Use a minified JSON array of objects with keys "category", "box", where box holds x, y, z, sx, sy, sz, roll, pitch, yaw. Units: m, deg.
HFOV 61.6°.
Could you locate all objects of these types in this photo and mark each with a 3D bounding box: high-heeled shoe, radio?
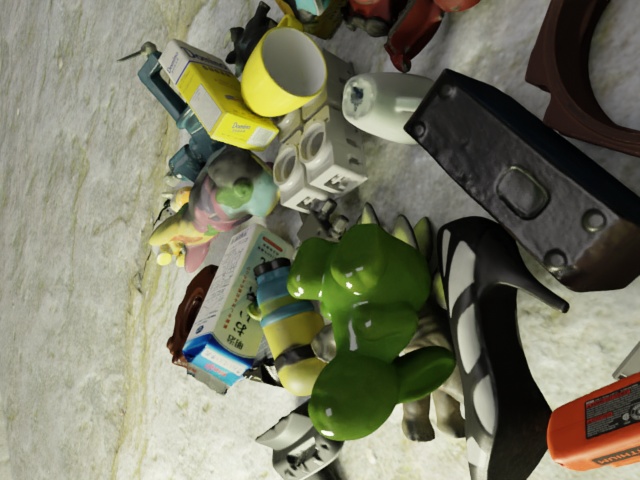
[{"category":"high-heeled shoe","box":[0.135,0.107,0.476,0.145,0.086,0.248,37,123,53]},{"category":"radio","box":[0.188,-0.057,0.478,0.230,0.131,0.073,51,124,31]}]

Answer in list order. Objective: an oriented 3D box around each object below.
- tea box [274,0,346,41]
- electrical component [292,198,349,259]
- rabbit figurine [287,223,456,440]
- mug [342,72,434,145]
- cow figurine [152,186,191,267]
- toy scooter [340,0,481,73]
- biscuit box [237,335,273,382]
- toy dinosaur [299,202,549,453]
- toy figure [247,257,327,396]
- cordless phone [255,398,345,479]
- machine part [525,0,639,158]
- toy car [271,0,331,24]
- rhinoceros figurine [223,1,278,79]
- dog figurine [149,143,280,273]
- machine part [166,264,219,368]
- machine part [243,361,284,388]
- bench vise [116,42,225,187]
[{"category":"tea box","box":[-0.023,-0.367,0.727,0.098,0.068,0.170,-46,59,35]},{"category":"electrical component","box":[-0.001,-0.002,0.658,0.094,0.021,0.063,-55,40,23]},{"category":"rabbit figurine","box":[0.038,0.093,0.483,0.121,0.159,0.170,-10,59,45]},{"category":"mug","box":[0.085,-0.147,0.599,0.110,0.107,0.080,26,112,45]},{"category":"cow figurine","box":[-0.270,-0.039,1.006,0.098,0.068,0.167,48,124,41]},{"category":"toy scooter","box":[0.087,-0.261,0.604,0.184,0.075,0.135,30,98,37]},{"category":"biscuit box","box":[-0.088,0.161,0.829,0.202,0.059,0.063,-38,66,40]},{"category":"toy dinosaur","box":[0.080,0.066,0.626,0.472,0.105,0.198,36,109,42]},{"category":"toy figure","box":[-0.041,0.111,0.696,0.082,0.089,0.180,-23,80,22]},{"category":"cordless phone","box":[0.010,0.311,0.735,0.146,0.089,0.184,-46,71,36]},{"category":"machine part","box":[0.279,-0.161,0.412,0.202,0.087,0.200,32,114,39]},{"category":"toy car","box":[-0.020,-0.325,0.609,0.103,0.109,0.162,-34,41,-4]},{"category":"rhinoceros figurine","box":[-0.083,-0.273,0.776,0.112,0.073,0.190,-54,36,18]},{"category":"dog figurine","box":[-0.154,-0.042,0.785,0.219,0.108,0.192,-48,21,9]},{"category":"machine part","box":[-0.193,0.127,0.893,0.179,0.056,0.179,-40,37,39]},{"category":"machine part","box":[-0.040,0.194,0.777,0.139,0.084,0.039,-16,54,37]},{"category":"bench vise","box":[-0.212,-0.203,0.866,0.223,0.129,0.240,-36,99,33]}]
